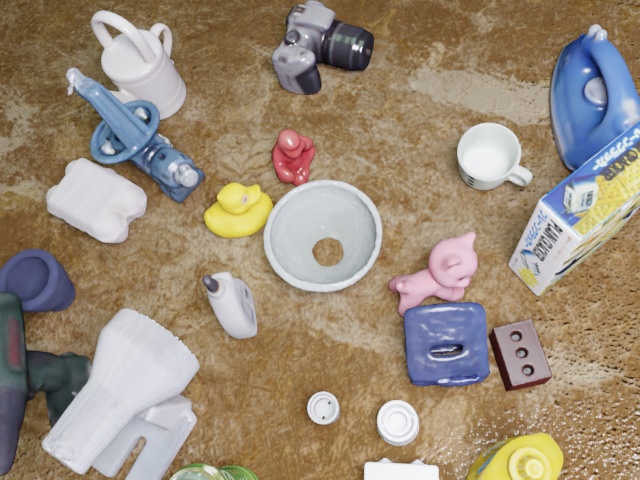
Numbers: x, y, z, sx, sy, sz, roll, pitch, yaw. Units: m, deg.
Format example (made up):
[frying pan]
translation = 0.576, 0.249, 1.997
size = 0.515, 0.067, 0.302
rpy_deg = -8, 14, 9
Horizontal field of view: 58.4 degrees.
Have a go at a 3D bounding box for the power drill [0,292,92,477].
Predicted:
[power drill]
translation = -0.366, 0.186, 0.724
size = 0.075, 0.209, 0.229
rpy_deg = -24, 67, -1

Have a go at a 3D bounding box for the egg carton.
[egg carton]
translation = -0.348, -0.062, 0.897
size = 0.150, 0.069, 0.107
rpy_deg = 25, 74, 17

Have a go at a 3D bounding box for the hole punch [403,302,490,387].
[hole punch]
translation = 0.163, 0.136, 0.734
size = 0.108, 0.091, 0.101
rpy_deg = -6, 68, 6

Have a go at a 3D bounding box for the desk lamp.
[desk lamp]
translation = -0.227, 0.204, 0.694
size = 0.117, 0.214, 0.203
rpy_deg = 25, 74, 17

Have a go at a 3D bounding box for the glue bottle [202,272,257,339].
[glue bottle]
translation = -0.122, 0.077, 0.753
size = 0.037, 0.173, 0.078
rpy_deg = -12, 67, 3

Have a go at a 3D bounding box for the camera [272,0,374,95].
[camera]
translation = 0.009, -0.315, 0.931
size = 0.136, 0.101, 0.143
rpy_deg = 19, 72, 15

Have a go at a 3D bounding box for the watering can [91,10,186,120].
[watering can]
translation = -0.295, -0.277, 0.908
size = 0.100, 0.194, 0.173
rpy_deg = 3, 69, 10

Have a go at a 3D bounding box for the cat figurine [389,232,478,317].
[cat figurine]
translation = 0.154, 0.043, 0.757
size = 0.128, 0.118, 0.067
rpy_deg = -24, 67, -2

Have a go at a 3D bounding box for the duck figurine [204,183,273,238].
[duck figurine]
translation = -0.127, -0.052, 0.852
size = 0.104, 0.086, 0.077
rpy_deg = -19, 67, 0

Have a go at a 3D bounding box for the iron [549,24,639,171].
[iron]
translation = 0.399, -0.216, 0.814
size = 0.118, 0.141, 0.258
rpy_deg = -9, 67, 5

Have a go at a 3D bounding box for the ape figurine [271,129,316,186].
[ape figurine]
translation = -0.043, -0.134, 0.870
size = 0.078, 0.092, 0.076
rpy_deg = -38, 68, -8

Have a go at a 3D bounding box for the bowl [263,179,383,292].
[bowl]
translation = 0.008, 0.003, 0.818
size = 0.167, 0.075, 0.167
rpy_deg = -3, 68, 7

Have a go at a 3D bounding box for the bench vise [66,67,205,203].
[bench vise]
translation = -0.264, -0.161, 0.843
size = 0.207, 0.220, 0.121
rpy_deg = 16, 71, 14

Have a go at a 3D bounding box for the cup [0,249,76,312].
[cup]
translation = -0.414, 0.077, 0.836
size = 0.118, 0.095, 0.091
rpy_deg = -31, 67, -5
